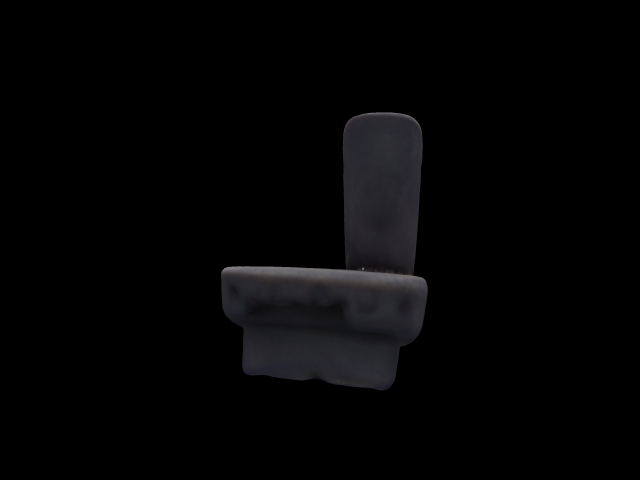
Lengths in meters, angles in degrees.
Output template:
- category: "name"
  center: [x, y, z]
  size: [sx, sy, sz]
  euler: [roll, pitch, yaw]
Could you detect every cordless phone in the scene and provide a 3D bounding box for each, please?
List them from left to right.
- category: "cordless phone"
  center: [0.004, 0.001, 0.400]
  size: [0.147, 0.185, 0.094]
  euler: [1, 23, 4]
